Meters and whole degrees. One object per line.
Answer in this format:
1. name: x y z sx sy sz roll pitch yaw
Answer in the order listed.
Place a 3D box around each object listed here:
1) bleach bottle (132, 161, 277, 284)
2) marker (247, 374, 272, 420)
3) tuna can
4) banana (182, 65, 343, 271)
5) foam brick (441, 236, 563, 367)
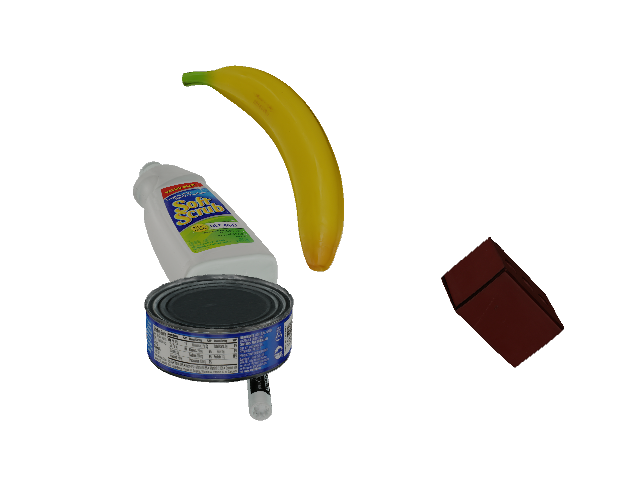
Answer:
1. bleach bottle: -0.138 -0.015 1.089 0.102 0.068 0.251 -9 33 -27
2. marker: -0.055 0.108 0.906 0.020 0.020 0.121 0 30 -7
3. tuna can: -0.058 0.050 0.619 0.086 0.034 0.086 1 19 -1
4. banana: -0.027 -0.067 0.803 0.069 0.198 0.037 -35 -22 0
5. foam brick: 0.140 0.048 0.823 0.078 0.051 0.053 43 15 -24
